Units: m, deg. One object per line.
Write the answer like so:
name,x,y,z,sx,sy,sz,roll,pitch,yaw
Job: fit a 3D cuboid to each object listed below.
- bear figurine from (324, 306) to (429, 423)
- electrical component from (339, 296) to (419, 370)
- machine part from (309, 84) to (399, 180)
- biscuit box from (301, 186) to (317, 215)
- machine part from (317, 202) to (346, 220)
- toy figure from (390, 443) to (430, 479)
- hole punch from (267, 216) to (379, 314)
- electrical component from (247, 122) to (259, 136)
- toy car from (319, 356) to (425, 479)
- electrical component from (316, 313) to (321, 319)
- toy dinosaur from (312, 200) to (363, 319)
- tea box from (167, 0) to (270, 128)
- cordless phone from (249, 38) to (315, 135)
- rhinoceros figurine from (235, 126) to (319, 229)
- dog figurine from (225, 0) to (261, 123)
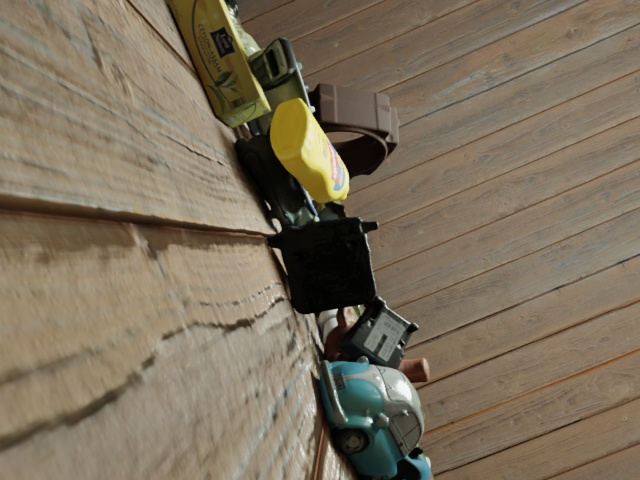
bear figurine,0.082,0.183,0.770,0.195,0.132,0.120,72,26,-47
electrical component,0.064,0.140,0.683,0.075,0.119,0.047,39,-27,-1
machine part,0.029,-0.189,0.992,0.201,0.201,0.087,132,-41,-61
biscuit box,-0.042,-0.055,0.945,0.059,0.063,0.202,-96,163,-73
machine part,-0.002,-0.003,0.889,0.139,0.039,0.084,-58,137,-27
toy figure,0.116,0.320,0.774,0.180,0.082,0.089,52,17,-67
hole punch,0.012,0.031,0.706,0.092,0.142,0.115,8,73,-84
electrical component,-0.120,-0.252,1.101,0.115,0.058,0.134,-48,114,-84
toy car,0.067,0.202,0.613,0.109,0.103,0.161,-105,170,-60
electrical component,-0.002,0.098,0.875,0.094,0.021,0.063,62,4,-18
toy dinosaur,0.027,-0.014,1.104,0.198,0.105,0.472,52,19,-41
tea box,-0.135,-0.249,0.739,0.098,0.068,0.169,-11,79,-86
cordless phone,-0.049,-0.215,0.783,0.184,0.089,0.146,-156,-132,-73
rhinoceros figurine,-0.056,-0.077,0.788,0.112,0.073,0.190,-111,175,-49
dog figurine,-0.146,-0.308,0.904,0.190,0.121,0.172,46,11,-41
